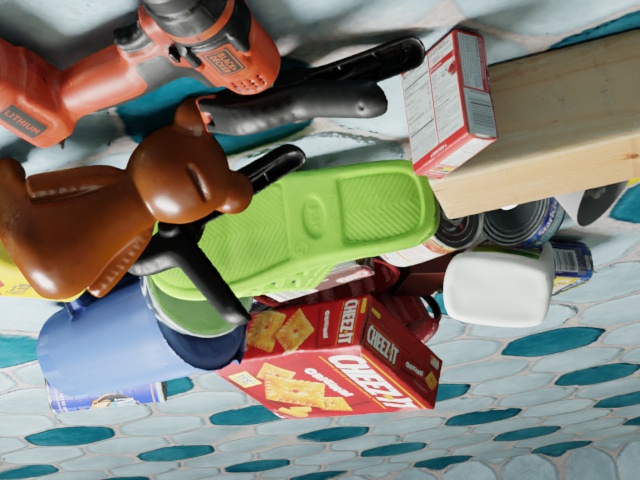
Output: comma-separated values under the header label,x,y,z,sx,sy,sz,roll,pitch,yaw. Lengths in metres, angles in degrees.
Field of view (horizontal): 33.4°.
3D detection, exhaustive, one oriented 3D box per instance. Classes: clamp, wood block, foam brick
label,x,y,z,sx,sy,sz,roll,pitch,yaw
clamp,-0.013,-0.101,0.756,0.172,0.039,0.120,-14,-164,17
wood block,0.188,-0.092,0.851,0.206,0.090,0.090,-12,158,13
clamp,-0.112,-0.019,0.925,0.210,0.164,0.036,11,157,36
foam brick,0.110,0.027,1.196,0.053,0.051,0.078,-1,159,-15

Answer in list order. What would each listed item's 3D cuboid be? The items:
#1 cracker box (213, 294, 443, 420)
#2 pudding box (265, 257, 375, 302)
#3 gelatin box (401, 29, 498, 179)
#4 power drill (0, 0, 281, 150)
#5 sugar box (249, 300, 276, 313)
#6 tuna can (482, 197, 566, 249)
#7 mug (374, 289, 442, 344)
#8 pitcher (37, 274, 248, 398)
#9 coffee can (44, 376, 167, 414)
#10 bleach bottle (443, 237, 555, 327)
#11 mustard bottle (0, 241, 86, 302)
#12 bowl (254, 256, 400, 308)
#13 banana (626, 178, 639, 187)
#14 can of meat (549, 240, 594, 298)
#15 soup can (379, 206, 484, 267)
label,x,y,z,sx,sy,sz,roll,pitch,yaw
cracker box,0.005,0.140,1.206,0.214,0.072,0.164,-10,143,35
pudding box,-0.007,0.001,1.030,0.114,0.090,0.039,-17,156,26
gelatin box,0.095,-0.101,0.792,0.030,0.089,0.073,7,156,-27
power drill,-0.136,-0.125,0.689,0.188,0.057,0.184,-14,159,16
sugar box,-0.051,0.075,1.275,0.094,0.048,0.175,-23,156,35
tuna can,0.190,-0.035,1.009,0.033,0.086,0.086,10,153,-43
mug,0.094,0.086,1.284,0.117,0.081,0.093,-10,147,-29
pitcher,-0.212,0.095,1.181,0.243,0.149,0.144,-20,172,38
coffee can,-0.268,0.161,1.347,0.140,0.103,0.103,-6,160,-4
bleach bottle,0.190,0.027,1.101,0.102,0.068,0.250,7,-169,11
mustard bottle,-0.320,0.022,1.019,0.191,0.058,0.096,6,157,-32
bowl,0.002,0.024,1.142,0.162,0.055,0.162,-6,160,-3
banana,0.240,-0.051,1.042,0.198,0.037,0.069,-23,169,36
can of meat,0.261,0.036,1.267,0.083,0.057,0.102,5,157,-36
soup can,0.102,-0.015,1.037,0.068,0.068,0.102,4,167,-28
